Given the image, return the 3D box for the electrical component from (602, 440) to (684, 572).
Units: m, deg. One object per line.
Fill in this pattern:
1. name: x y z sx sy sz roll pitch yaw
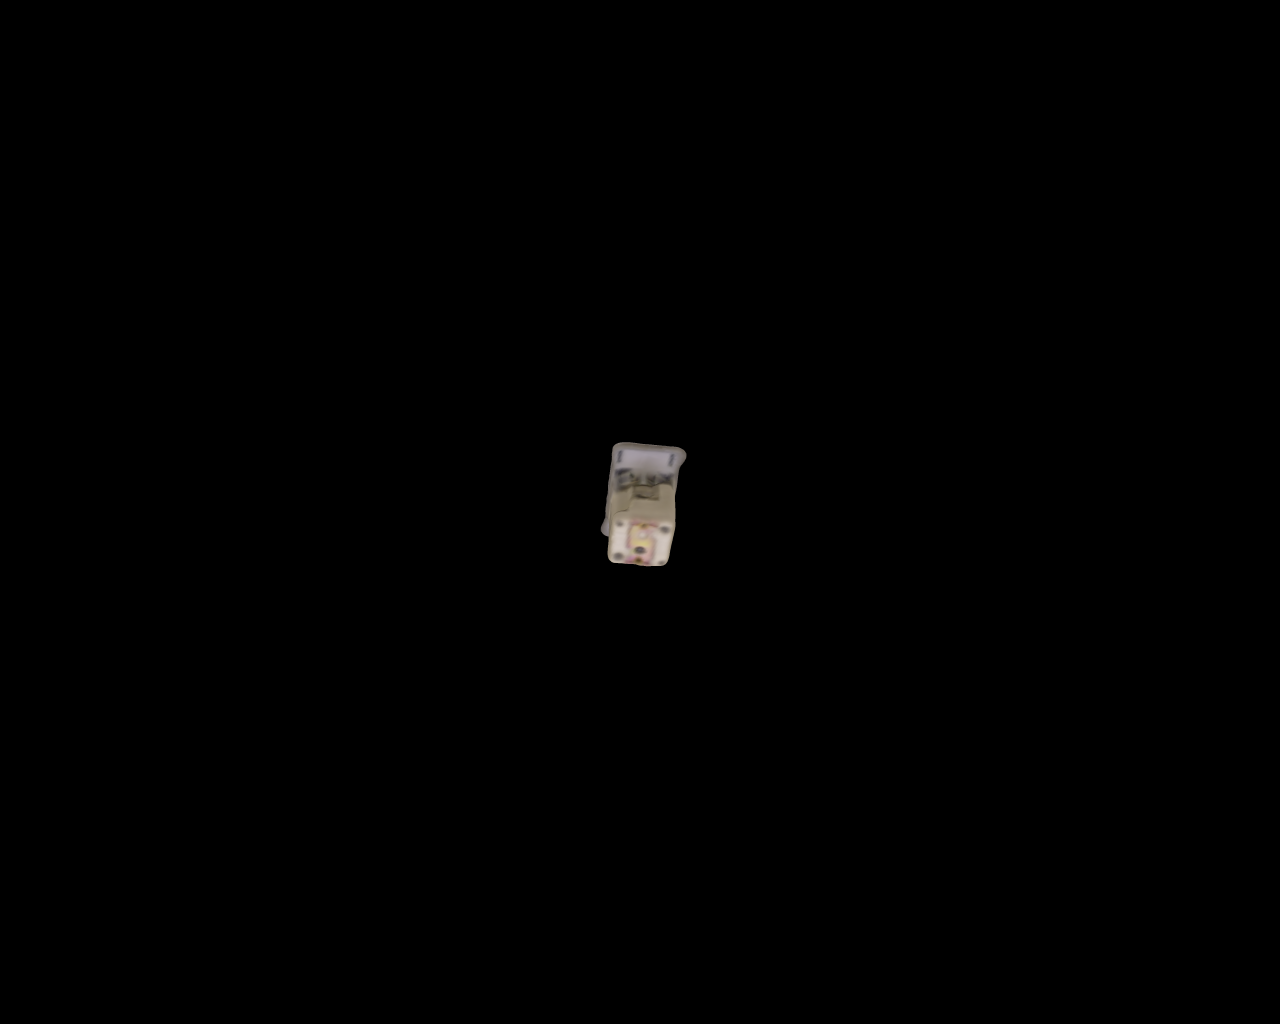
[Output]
1. electrical component: 0.001 -0.003 0.650 0.042 0.064 0.080 4 -43 -4
